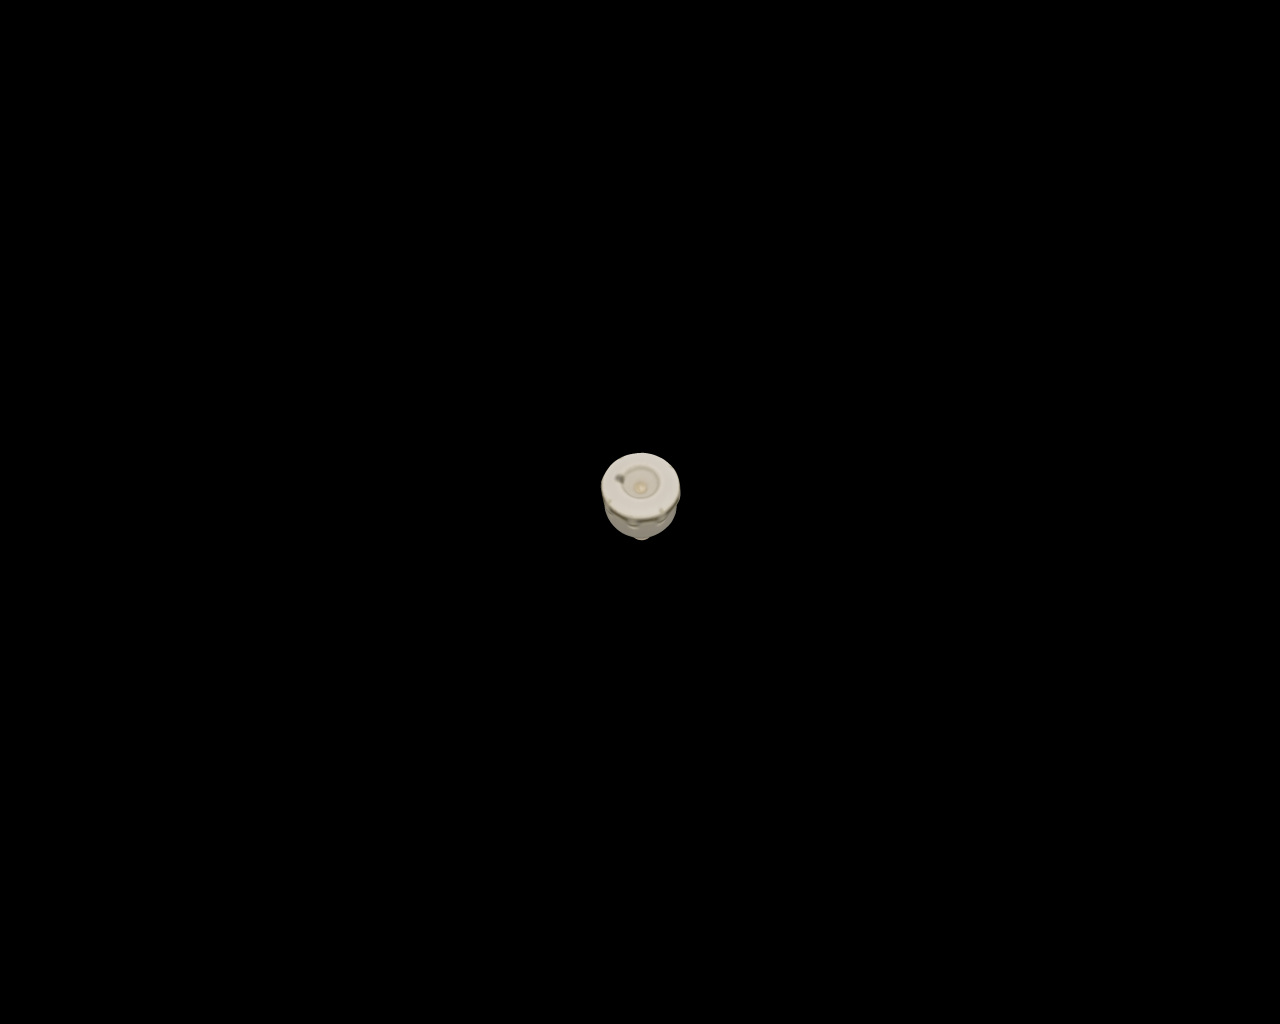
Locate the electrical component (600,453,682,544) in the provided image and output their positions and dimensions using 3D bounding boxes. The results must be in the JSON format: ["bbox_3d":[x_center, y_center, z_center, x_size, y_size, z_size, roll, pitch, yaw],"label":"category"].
[{"bbox_3d":[0.001,-0.003,0.650,0.048,0.048,0.062,0,-30,0],"label":"electrical component"}]
